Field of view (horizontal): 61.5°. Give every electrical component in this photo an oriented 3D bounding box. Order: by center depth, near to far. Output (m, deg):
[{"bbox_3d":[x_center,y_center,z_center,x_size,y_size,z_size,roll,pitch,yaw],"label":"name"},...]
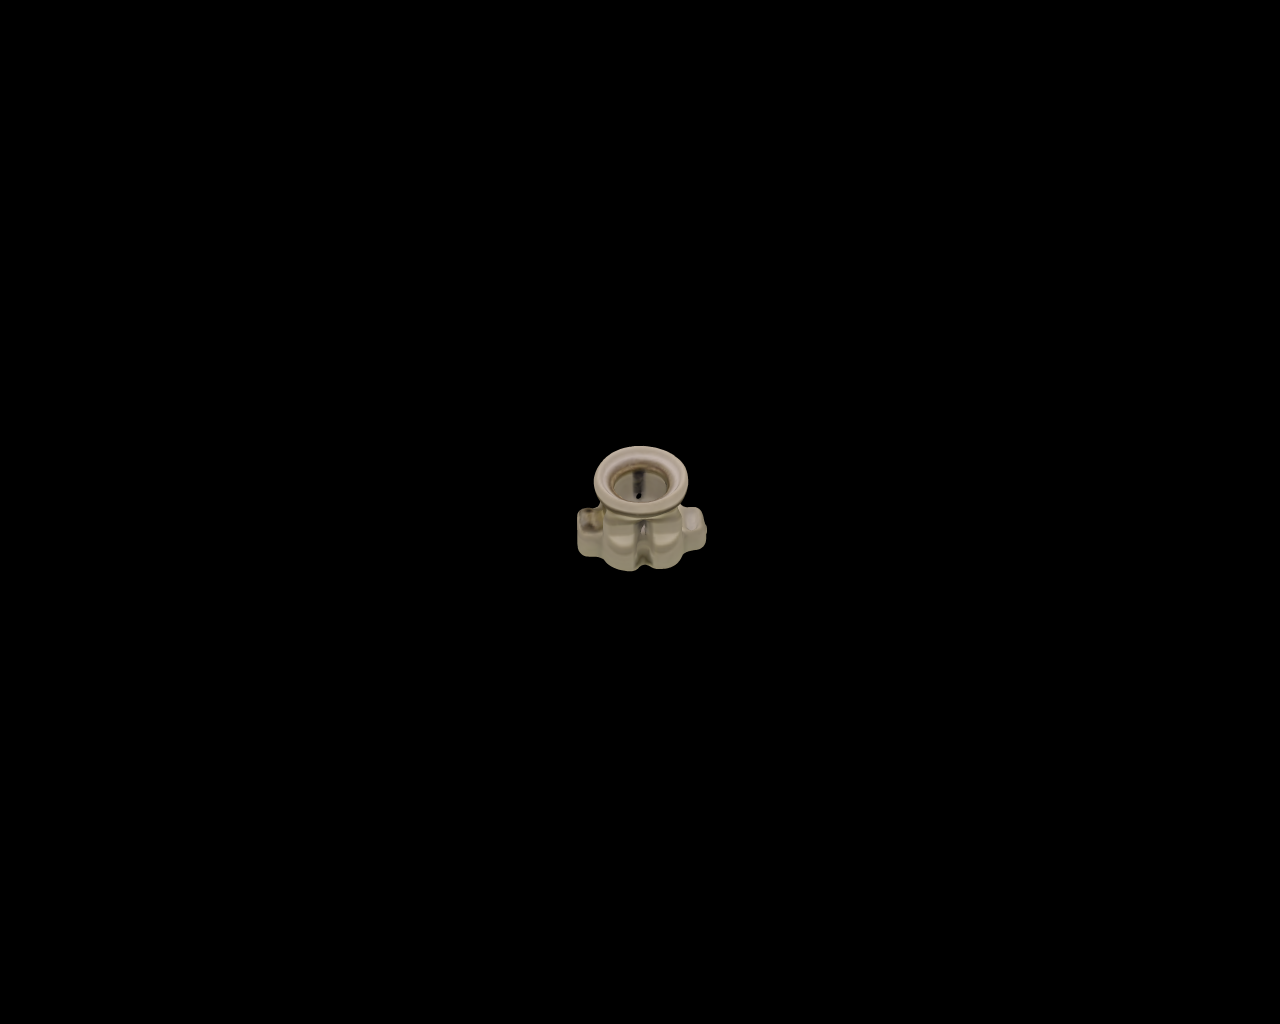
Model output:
[{"bbox_3d":[0.001,-0.003,0.650,0.078,0.056,0.058,-2,43,-2],"label":"electrical component"}]
